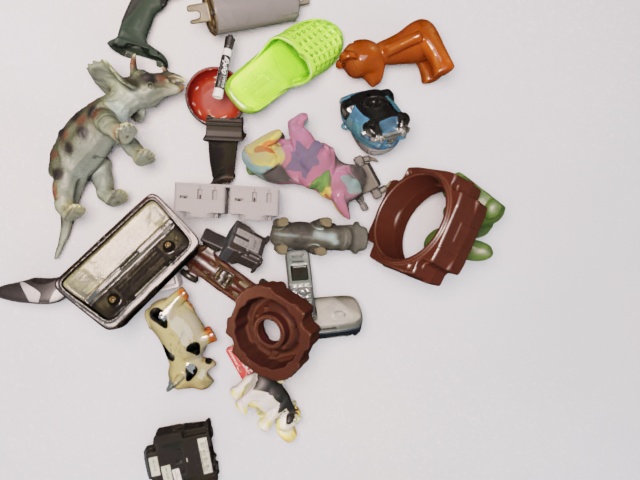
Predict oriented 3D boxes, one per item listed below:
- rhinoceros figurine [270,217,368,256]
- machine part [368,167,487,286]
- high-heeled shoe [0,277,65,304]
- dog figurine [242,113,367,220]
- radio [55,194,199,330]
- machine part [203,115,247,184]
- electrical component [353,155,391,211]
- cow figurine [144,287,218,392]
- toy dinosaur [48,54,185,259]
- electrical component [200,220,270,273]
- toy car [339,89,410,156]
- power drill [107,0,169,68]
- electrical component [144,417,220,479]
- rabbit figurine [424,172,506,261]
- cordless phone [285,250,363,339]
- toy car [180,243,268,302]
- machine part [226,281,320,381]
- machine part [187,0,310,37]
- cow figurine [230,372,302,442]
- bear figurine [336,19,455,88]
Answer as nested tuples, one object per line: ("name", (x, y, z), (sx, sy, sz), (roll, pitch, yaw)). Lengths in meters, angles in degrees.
("rhinoceros figurine", (-0.002, -0.003, 1.031), (0.190, 0.112, 0.073), (1, 85, -1))
("machine part", (0.191, -0.030, 1.002), (0.087, 0.202, 0.201), (24, 89, -32))
("high-heeled shoe", (-0.473, 0.043, 0.998), (0.249, 0.086, 0.145), (1, 88, -11))
("dog figurine", (-0.022, -0.121, 1.025), (0.191, 0.108, 0.219), (-32, 94, -2))
("radio", (-0.331, 0.042, 0.951), (0.131, 0.073, 0.229), (44, 79, -4))
("machine part", (-0.181, -0.167, 1.012), (0.084, 0.039, 0.138), (-3, 126, -20))
("electrical component", (0.092, -0.119, 1.075), (0.078, 0.045, 0.102), (-33, 93, 24))
("cow figurine", (-0.263, 0.200, 1.022), (0.127, 0.085, 0.194), (-31, 97, -11))
("toy dinosaur", (-0.417, -0.167, 0.978), (0.405, 0.131, 0.192), (-44, 64, 12))
("electrical component", (-0.162, 0.004, 1.023), (0.119, 0.048, 0.075), (30, 46, -15))
("toy car", (0.108, -0.218, 1.039), (0.109, 0.162, 0.102), (-20, 139, -13))
("power drill", (-0.299, -0.434, 1.004), (0.232, 0.086, 0.207), (13, 95, -7))
("electrical component", (-0.269, 0.417, 1.040), (0.134, 0.058, 0.114), (-9, 90, -6))
("rabbit figurine", (0.283, -0.019, 1.057), (0.121, 0.159, 0.170), (30, 108, -27))
("cordless phone", (0.001, 0.104, 1.058), (0.147, 0.088, 0.184), (-6, 75, -6))
("toy car", (-0.176, 0.080, 1.045), (0.202, 0.053, 0.089), (38, 84, -5))
("machine part", (-0.086, 0.163, 0.980), (0.180, 0.056, 0.179), (4, 100, 24))
("machine part", (-0.128, -0.434, 1.003), (0.243, 0.079, 0.079), (-20, 94, -23))
("cow figurine", (-0.086, 0.318, 1.044), (0.098, 0.068, 0.167), (-44, 116, -2))
("bear figurine", (0.137, -0.341, 1.036), (0.196, 0.120, 0.131), (-25, 98, -4))
